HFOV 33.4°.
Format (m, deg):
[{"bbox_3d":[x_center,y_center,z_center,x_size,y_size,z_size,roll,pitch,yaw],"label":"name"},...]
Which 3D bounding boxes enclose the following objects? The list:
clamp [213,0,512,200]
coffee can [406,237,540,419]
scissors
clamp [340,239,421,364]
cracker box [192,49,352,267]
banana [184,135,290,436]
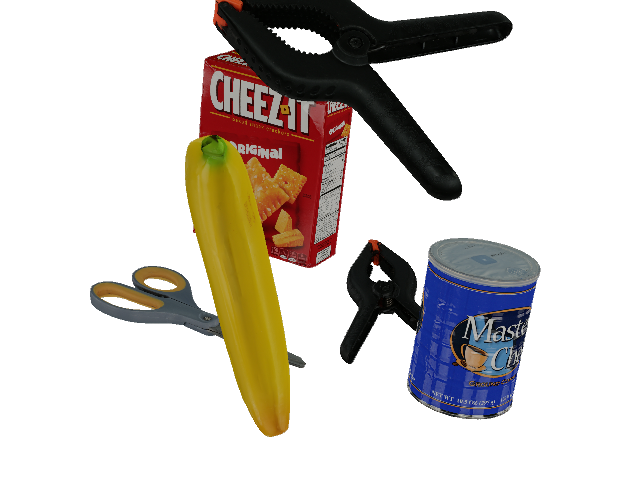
[{"bbox_3d":[0.024,-0.117,0.736,0.210,0.164,0.036,15,-31,-3],"label":"clamp"},{"bbox_3d":[0.142,0.081,1.000,0.103,0.140,0.103,7,20,-3],"label":"coffee can"},{"bbox_3d":[-0.097,0.061,0.914,0.202,0.016,0.096,13,26,11],"label":"scissors"},{"bbox_3d":[0.083,0.068,1.187,0.120,0.171,0.039,5,-43,-3],"label":"clamp"},{"bbox_3d":[-0.057,-0.092,1.211,0.164,0.214,0.072,18,26,25],"label":"cracker box"},{"bbox_3d":[-0.048,0.018,0.601,0.037,0.198,0.069,-8,31,6],"label":"banana"}]
